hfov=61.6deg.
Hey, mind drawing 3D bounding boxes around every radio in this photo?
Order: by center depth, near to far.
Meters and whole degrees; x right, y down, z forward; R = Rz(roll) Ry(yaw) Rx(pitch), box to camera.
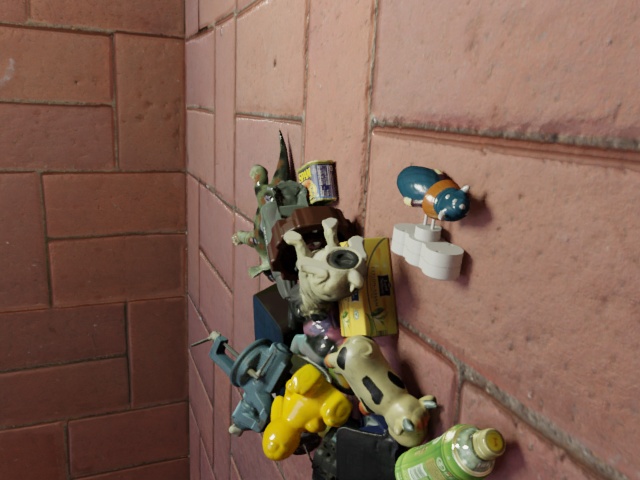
[{"bbox_3d":[-0.093,0.224,1.258,0.131,0.073,0.229,43,146,36],"label":"radio"}]

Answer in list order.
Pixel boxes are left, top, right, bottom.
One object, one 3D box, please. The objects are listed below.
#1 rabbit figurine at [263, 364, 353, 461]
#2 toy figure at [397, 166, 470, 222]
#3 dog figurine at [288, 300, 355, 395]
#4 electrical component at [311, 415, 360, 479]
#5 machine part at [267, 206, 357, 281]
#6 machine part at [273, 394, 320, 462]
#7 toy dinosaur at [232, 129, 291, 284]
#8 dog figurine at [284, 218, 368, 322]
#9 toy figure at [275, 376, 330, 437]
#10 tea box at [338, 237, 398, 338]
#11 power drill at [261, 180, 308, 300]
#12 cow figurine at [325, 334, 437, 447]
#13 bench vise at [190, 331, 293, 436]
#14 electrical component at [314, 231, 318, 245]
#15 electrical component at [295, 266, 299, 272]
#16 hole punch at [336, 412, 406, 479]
[{"bbox_3d":[-0.046,0.324,0.997,0.122,0.173,0.162,42,161,-7],"label":"rabbit figurine"},{"bbox_3d":[0.161,-0.063,0.742,0.155,0.058,0.064,48,122,58],"label":"toy figure"},{"bbox_3d":[0.030,0.186,1.026,0.219,0.108,0.191,17,114,61],"label":"dog figurine"},{"bbox_3d":[0.036,0.399,1.016,0.058,0.115,0.134,26,130,20],"label":"electrical component"},{"bbox_3d":[-0.017,0.008,1.036,0.179,0.179,0.056,110,149,-43],"label":"machine part"},{"bbox_3d":[-0.062,0.429,1.310,0.243,0.079,0.079,-119,34,-48],"label":"machine part"},{"bbox_3d":[-0.114,-0.059,1.334,0.192,0.131,0.404,34,120,47],"label":"toy dinosaur"},{"bbox_3d":[0.017,0.084,0.906,0.172,0.121,0.190,-121,23,-51],"label":"dog figurine"},{"bbox_3d":[-0.018,0.353,1.145,0.180,0.082,0.089,13,118,40],"label":"toy figure"},{"bbox_3d":[0.078,0.084,0.947,0.098,0.068,0.169,158,108,-66],"label":"tea box"},{"bbox_3d":[-0.070,-0.011,1.154,0.207,0.086,0.232,104,155,-56],"label":"power drill"},{"bbox_3d":[0.102,0.236,0.846,0.195,0.085,0.127,54,155,7],"label":"cow figurine"},{"bbox_3d":[-0.164,0.288,1.149,0.241,0.129,0.223,33,110,30],"label":"bench vise"},{"bbox_3d":[-0.003,-0.005,1.154,0.078,0.045,0.102,107,150,-41],"label":"electrical component"},{"bbox_3d":[0.017,0.056,1.023,0.048,0.119,0.074,-113,33,-40],"label":"electrical component"},{"bbox_3d":[0.097,0.365,0.932,0.116,0.092,0.142,6,98,29],"label":"hole punch"}]
